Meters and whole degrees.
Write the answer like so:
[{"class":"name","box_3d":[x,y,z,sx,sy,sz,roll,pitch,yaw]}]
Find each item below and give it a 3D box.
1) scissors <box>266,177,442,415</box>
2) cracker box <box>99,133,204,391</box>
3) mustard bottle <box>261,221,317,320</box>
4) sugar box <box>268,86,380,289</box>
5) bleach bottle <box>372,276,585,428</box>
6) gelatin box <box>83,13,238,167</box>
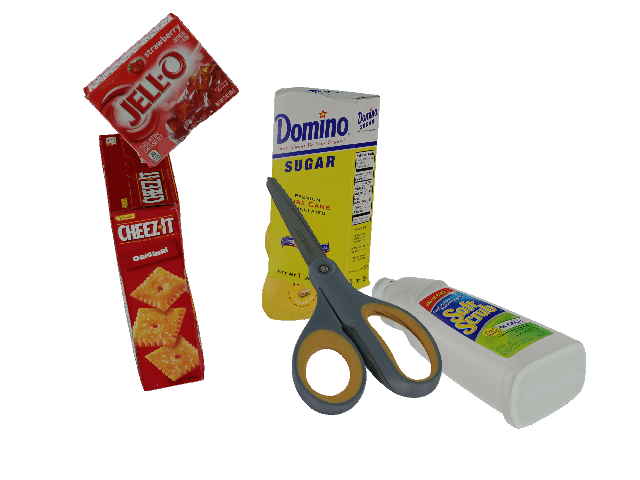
[{"class":"scissors","box_3d":[-0.008,0.035,0.667,0.096,0.016,0.202,-31,53,-24]},{"class":"cracker box","box_3d":[-0.171,0.017,1.084,0.072,0.214,0.164,-10,34,-10]},{"class":"mustard bottle","box_3d":[-0.028,0.012,1.442,0.096,0.192,0.058,-5,25,-18]},{"class":"sugar box","box_3d":[0.001,-0.047,0.964,0.093,0.176,0.048,11,18,35]},{"class":"bleach bottle","box_3d":[0.134,0.092,1.048,0.102,0.068,0.251,-20,29,-31]},{"class":"gelatin box","box_3d":[-0.117,-0.110,0.785,0.089,0.073,0.030,-41,25,0]}]
